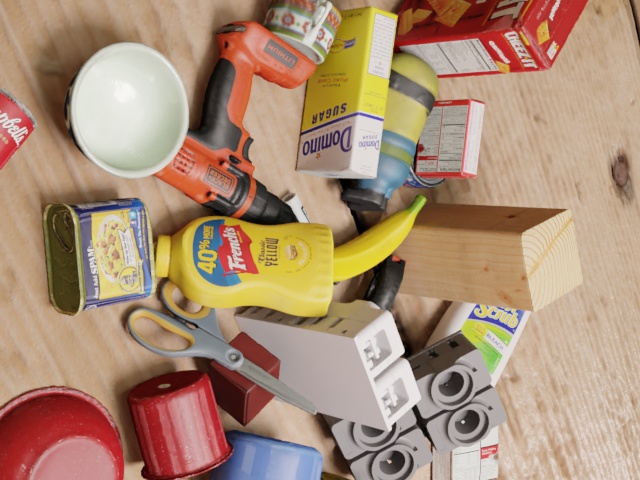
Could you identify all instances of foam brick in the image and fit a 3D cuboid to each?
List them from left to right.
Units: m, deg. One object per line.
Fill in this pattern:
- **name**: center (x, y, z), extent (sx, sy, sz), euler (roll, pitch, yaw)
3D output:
- **foam brick**: center (-0.077, 0.141, 1.079), extent (0.051, 0.053, 0.078), euler (-43, 159, -29)

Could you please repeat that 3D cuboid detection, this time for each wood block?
- **wood block**: center (0.181, 0.015, 1.213), extent (0.090, 0.207, 0.090), euler (-24, 108, -37)

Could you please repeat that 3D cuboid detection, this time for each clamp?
- **clamp**: center (0.060, 0.084, 1.184), extent (0.039, 0.120, 0.171), euler (26, 68, -11)

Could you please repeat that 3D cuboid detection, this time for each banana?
- **banana**: center (0.041, 0.008, 1.170), extent (0.197, 0.037, 0.070), euler (-31, 140, -39)

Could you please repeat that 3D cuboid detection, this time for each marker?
- **marker**: center (-0.008, 0.001, 1.173), extent (0.020, 0.020, 0.121), euler (-45, 120, -29)

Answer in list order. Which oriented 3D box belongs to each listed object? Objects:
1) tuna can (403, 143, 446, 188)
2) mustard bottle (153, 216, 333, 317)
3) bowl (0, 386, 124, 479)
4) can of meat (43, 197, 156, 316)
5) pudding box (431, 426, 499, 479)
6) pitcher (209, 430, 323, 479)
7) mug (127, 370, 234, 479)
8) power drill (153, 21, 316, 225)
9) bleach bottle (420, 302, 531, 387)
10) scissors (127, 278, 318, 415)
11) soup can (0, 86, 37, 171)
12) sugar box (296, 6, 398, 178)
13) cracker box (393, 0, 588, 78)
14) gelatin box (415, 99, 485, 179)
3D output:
- **tuna can**: center (0.121, -0.104, 1.266), extent (0.085, 0.034, 0.086), euler (-4, 96, -40)
- **mustard bottle**: center (-0.084, 0.022, 1.042), extent (0.191, 0.058, 0.096), euler (5, 56, -7)
- **bowl**: center (-0.236, 0.218, 0.970), extent (0.161, 0.055, 0.162), euler (-4, 96, -40)
- **can of meat**: center (-0.202, 0.012, 0.983), extent (0.083, 0.058, 0.102), euler (-10, 99, -41)
- **pudding box**: center (0.183, 0.251, 1.344), extent (0.089, 0.039, 0.113), euler (-1, 91, -38)
- **pitcher**: center (-0.061, 0.324, 1.077), extent (0.149, 0.145, 0.243), euler (24, 75, -48)
- **mug**: center (-0.134, 0.174, 1.041), extent (0.117, 0.093, 0.081), euler (-36, 115, -67)
- **power drill**: center (-0.071, -0.111, 1.084), extent (0.184, 0.057, 0.187), euler (30, 74, -38)
- **bleach bottle**: center (0.214, 0.078, 1.338), extent (0.102, 0.068, 0.250), euler (38, 61, -10)
- **scissors**: center (-0.087, 0.097, 1.043), extent (0.201, 0.016, 0.096), euler (19, 57, -3)
- **soup can**: center (-0.294, -0.077, 0.889), extent (0.068, 0.069, 0.102), euler (47, 65, -33)
- **sugar box**: center (0.027, -0.155, 1.142), extent (0.048, 0.094, 0.176), euler (12, 85, -40)
- **cracker box**: center (0.189, -0.265, 1.192), extent (0.072, 0.214, 0.164), euler (45, 65, -33)
- **gelatin box**: center (0.148, -0.114, 1.215), extent (0.030, 0.073, 0.089), euler (7, 88, -42)
